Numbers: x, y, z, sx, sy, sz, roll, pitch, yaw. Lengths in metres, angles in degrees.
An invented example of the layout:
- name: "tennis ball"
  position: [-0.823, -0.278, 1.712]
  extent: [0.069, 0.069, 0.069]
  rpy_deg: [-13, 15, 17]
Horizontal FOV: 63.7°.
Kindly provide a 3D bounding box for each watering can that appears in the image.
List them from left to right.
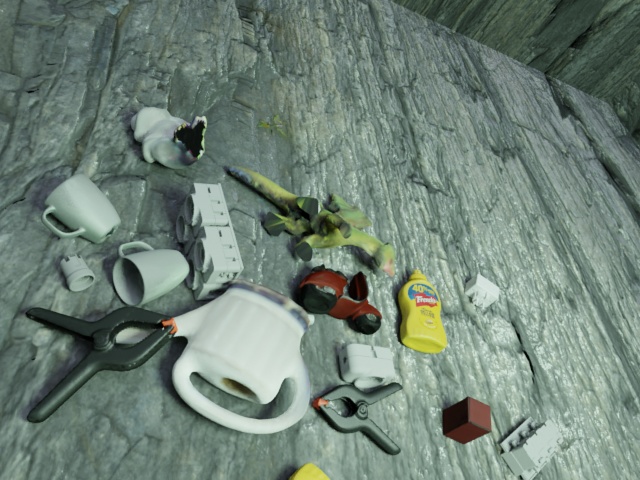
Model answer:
- name: "watering can"
  position: [-0.160, 0.153, 0.815]
  extent: [0.348, 0.102, 0.229]
  rpy_deg: [29, 51, 1]

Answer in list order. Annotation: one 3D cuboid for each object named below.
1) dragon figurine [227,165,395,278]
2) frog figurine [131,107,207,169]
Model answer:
- name: "dragon figurine"
  position: [0.003, -0.058, 1.143]
  extent: [0.414, 0.120, 0.244]
  rpy_deg: [41, 23, 19]
- name: "frog figurine"
  position: [-0.323, -0.210, 1.059]
  extent: [0.159, 0.120, 0.140]
  rpy_deg: [7, 47, 20]
